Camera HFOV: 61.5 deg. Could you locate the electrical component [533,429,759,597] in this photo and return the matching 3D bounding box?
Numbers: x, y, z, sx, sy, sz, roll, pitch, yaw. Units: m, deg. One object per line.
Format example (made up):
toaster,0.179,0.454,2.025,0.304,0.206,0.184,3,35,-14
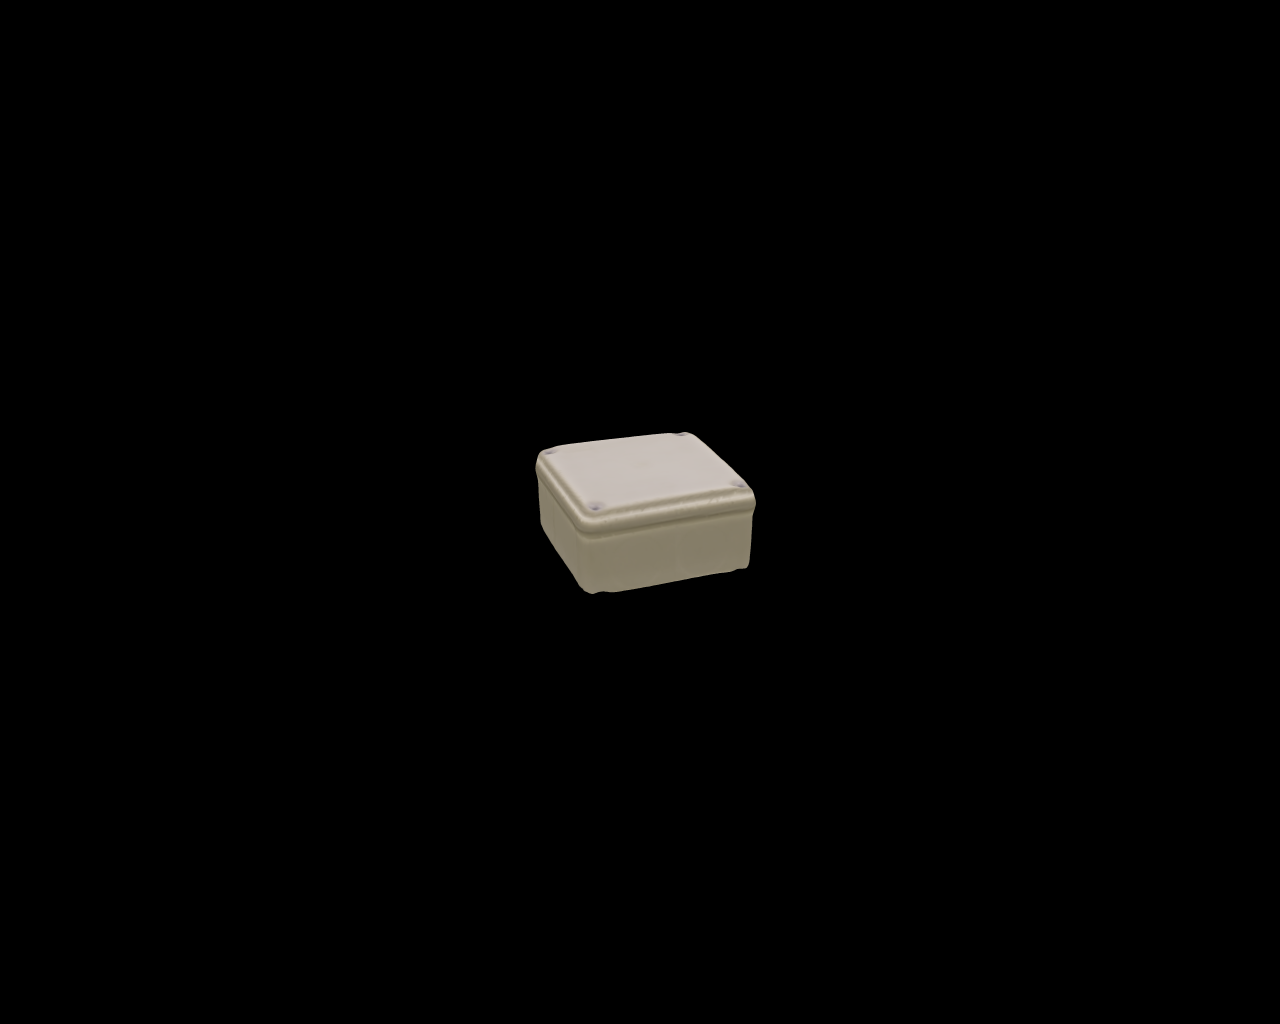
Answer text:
electrical component,0.001,-0.003,0.650,0.109,0.056,0.109,-8,26,-18
